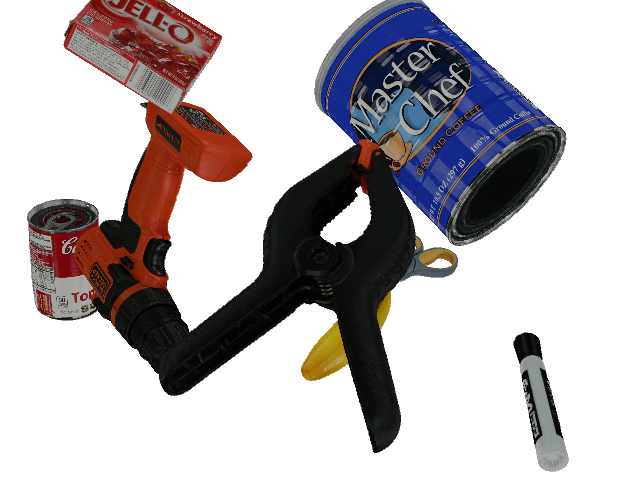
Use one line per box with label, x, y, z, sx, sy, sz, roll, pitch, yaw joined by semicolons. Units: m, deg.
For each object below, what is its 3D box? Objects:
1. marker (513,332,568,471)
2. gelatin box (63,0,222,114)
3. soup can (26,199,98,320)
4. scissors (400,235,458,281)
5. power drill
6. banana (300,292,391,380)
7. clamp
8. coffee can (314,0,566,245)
marker;0.146;0.103;0.712;0.020;0.020;0.121;0;35;1
gelatin box;-0.122;-0.139;0.739;0.089;0.073;0.030;32;-47;-8
soup can;-0.251;0.019;1.053;0.068;0.102;0.068;2;28;-1
scissors;0.085;0.026;1.260;0.201;0.016;0.096;-10;40;-45
power drill;-0.125;-0.007;0.860;0.057;0.188;0.185;10;25;-43
banana;0.030;0.069;0.980;0.070;0.037;0.197;-25;17;18
clamp;0.009;0.025;0.537;0.120;0.171;0.039;23;-26;15
coffee can;0.078;-0.081;0.715;0.140;0.103;0.102;48;24;23
